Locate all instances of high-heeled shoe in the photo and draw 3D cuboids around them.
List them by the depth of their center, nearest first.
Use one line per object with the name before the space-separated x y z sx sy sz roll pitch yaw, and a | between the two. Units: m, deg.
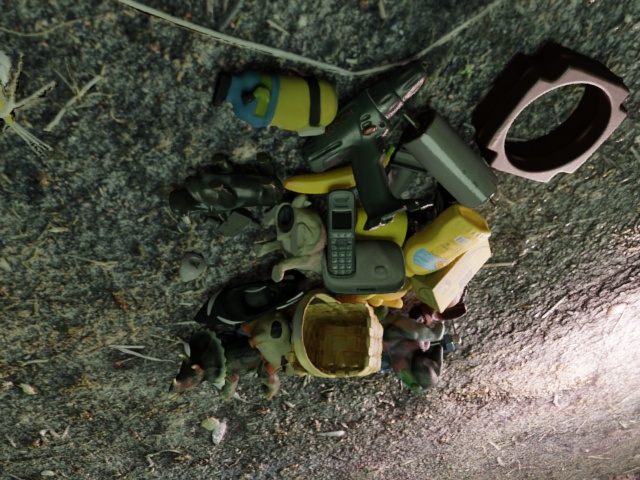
high-heeled shoe | -0.139 0.126 1.071 0.249 0.145 0.086 -26 98 -4

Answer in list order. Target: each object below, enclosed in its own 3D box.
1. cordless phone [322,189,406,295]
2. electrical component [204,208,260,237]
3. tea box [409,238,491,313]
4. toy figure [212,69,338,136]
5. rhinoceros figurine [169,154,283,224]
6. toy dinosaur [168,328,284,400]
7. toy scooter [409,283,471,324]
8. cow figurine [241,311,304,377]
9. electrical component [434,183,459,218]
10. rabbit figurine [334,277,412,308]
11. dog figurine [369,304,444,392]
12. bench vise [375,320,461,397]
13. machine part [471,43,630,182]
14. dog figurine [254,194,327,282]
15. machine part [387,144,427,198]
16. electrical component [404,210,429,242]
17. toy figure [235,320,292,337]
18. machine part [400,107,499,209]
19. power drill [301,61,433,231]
cordless phone | 0.075 0.001 0.937 0.147 0.089 0.184 -1 104 -1
electrical component | -0.159 -0.033 0.983 0.094 0.021 0.063 23 128 -34
tea box | 0.262 0.050 1.079 0.169 0.068 0.098 -47 139 -13
toy figure | -0.061 -0.203 0.776 0.180 0.082 0.089 12 136 -21
rhinoceros figurine | -0.157 -0.082 0.900 0.190 0.073 0.112 -9 149 -6
toy dinosaur | -0.155 0.282 1.270 0.405 0.131 0.192 -5 139 -17
toy scooter | 0.293 0.138 1.240 0.135 0.075 0.183 1 140 -13
cow figurine | -0.076 0.231 1.181 0.127 0.086 0.194 -30 126 -5
electrical component | 0.247 -0.058 1.011 0.048 0.075 0.119 -11 135 1
rabbit figurine | 0.107 0.088 1.135 0.162 0.122 0.173 13 147 -38
dog figurine | 0.156 0.227 1.202 0.219 0.191 0.108 15 150 -7
bench vise | 0.236 0.281 1.352 0.241 0.129 0.223 -16 139 13
machine part | 0.368 -0.201 0.873 0.201 0.087 0.201 11 135 -23
dog figurine | -0.005 -0.004 1.012 0.190 0.121 0.172 1 137 -40
machine part | 0.142 -0.112 0.956 0.084 0.039 0.138 7 134 -28
electrical component | 0.176 -0.016 1.050 0.045 0.078 0.102 21 127 -1
toy figure | -0.117 0.200 1.227 0.154 0.058 0.064 15 162 -29
machine part | 0.214 -0.131 0.885 0.079 0.079 0.243 -38 114 26
power drill | 0.095 -0.130 0.817 0.232 0.207 0.086 -26 -179 23
